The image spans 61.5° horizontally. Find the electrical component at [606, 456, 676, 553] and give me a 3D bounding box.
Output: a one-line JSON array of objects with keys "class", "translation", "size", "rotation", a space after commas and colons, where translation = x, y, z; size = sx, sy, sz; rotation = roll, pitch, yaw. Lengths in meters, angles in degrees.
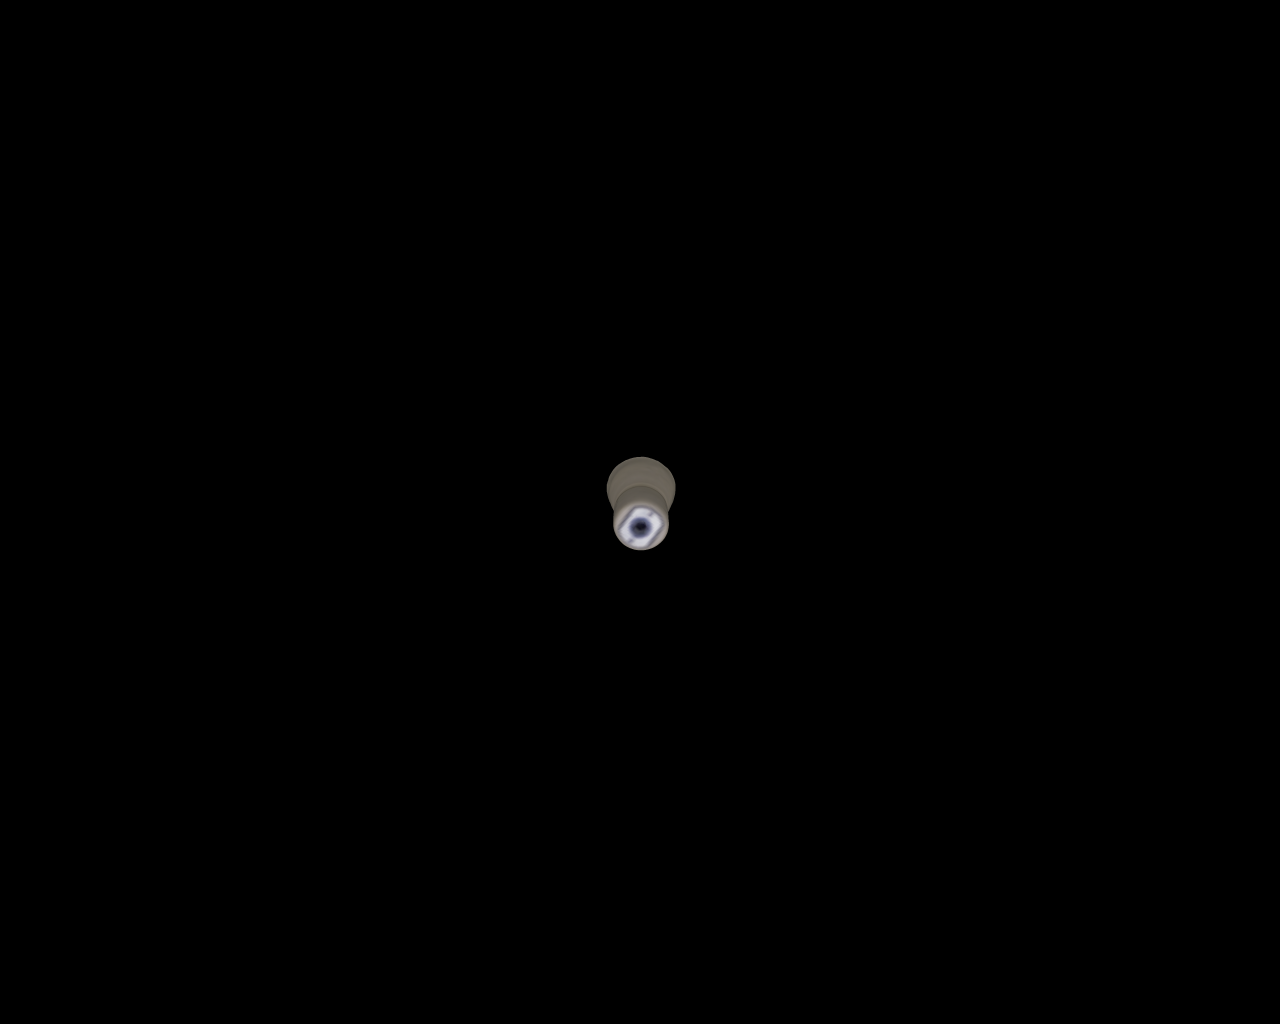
[{"class": "electrical component", "translation": [0.001, -0.003, 0.650], "size": [0.044, 0.044, 0.065], "rotation": [0, 23, 0]}]
